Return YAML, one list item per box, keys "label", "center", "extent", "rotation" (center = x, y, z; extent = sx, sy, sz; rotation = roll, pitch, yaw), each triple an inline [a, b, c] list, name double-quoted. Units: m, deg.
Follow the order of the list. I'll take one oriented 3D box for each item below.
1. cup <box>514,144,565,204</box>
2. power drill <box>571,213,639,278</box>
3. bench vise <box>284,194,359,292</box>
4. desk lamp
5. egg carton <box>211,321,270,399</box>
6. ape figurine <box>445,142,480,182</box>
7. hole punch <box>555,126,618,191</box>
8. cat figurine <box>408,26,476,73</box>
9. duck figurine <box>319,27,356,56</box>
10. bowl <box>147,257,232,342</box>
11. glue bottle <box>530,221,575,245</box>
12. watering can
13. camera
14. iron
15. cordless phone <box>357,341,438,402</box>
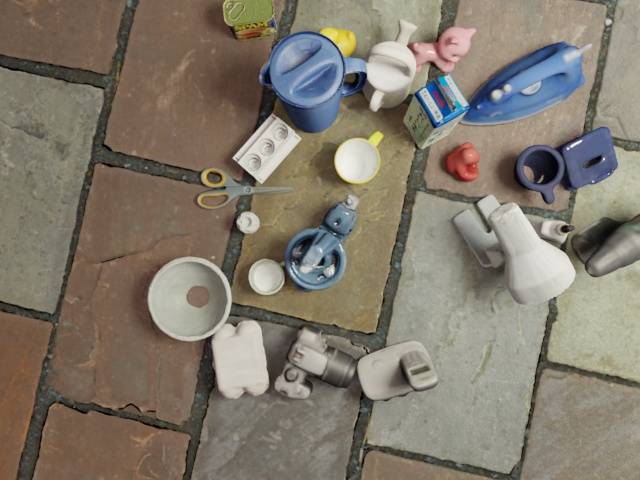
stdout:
- label: "cup"
  center: [0.427, -0.123, 1.135]
  extent: [0.091, 0.095, 0.118]
  rotation: [-18, 86, 1]
- label: "power drill"
  center: [0.558, 0.001, 1.067]
  extent: [0.229, 0.208, 0.075]
  rotation: [-34, 86, 0]
- label: "bench vise"
  center: [-0.002, 0.001, 1.080]
  extent: [0.121, 0.220, 0.207]
  rotation: [14, 87, 3]
- label: "desk lamp"
  center: [0.356, 0.012, 1.070]
  extent: [0.118, 0.213, 0.203]
  rotation: [-34, 86, 0]
- label: "egg carton"
  center: [-0.161, 0.240, 1.148]
  extent: [0.107, 0.069, 0.150]
  rotation: [-10, 87, 1]
- label: "ape figurine"
  center: [0.292, -0.160, 1.142]
  extent: [0.076, 0.092, 0.078]
  rotation: [13, 87, 3]
- label: "hole punch"
  center: [0.531, -0.160, 1.135]
  extent: [0.108, 0.091, 0.101]
  rotation: [-27, 86, 0]
- label: "cat figurine"
  center: [0.243, -0.386, 1.143]
  extent: [0.127, 0.118, 0.067]
  rotation: [-2, 87, 2]
- label: "duck figurine"
  center: [0.022, -0.404, 1.167]
  extent: [0.104, 0.086, 0.077]
  rotation: [-20, 86, 1]
- label: "bowl"
  center: [-0.254, 0.117, 1.155]
  extent: [0.167, 0.075, 0.167]
  rotation: [0, 87, 2]
- label: "glue bottle"
  center: [0.443, -0.017, 1.089]
  extent: [0.078, 0.173, 0.037]
  rotation: [11, 87, 3]
- label: "watering can"
  center: [0.135, -0.338, 1.106]
  extent: [0.101, 0.194, 0.173]
  rotation: [1, 87, 2]
- label: "camera"
  center: [-0.004, 0.255, 1.126]
  extent: [0.136, 0.101, 0.143]
  rotation: [24, 88, 3]
- label: "iron"
  center: [0.400, -0.305, 1.122]
  extent: [0.258, 0.141, 0.118]
  rotation: [-27, 86, 0]
- label: "cordless phone"
  center: [0.147, 0.257, 1.078]
  extent: [0.147, 0.185, 0.094]
  rotation: [-21, 86, 1]
